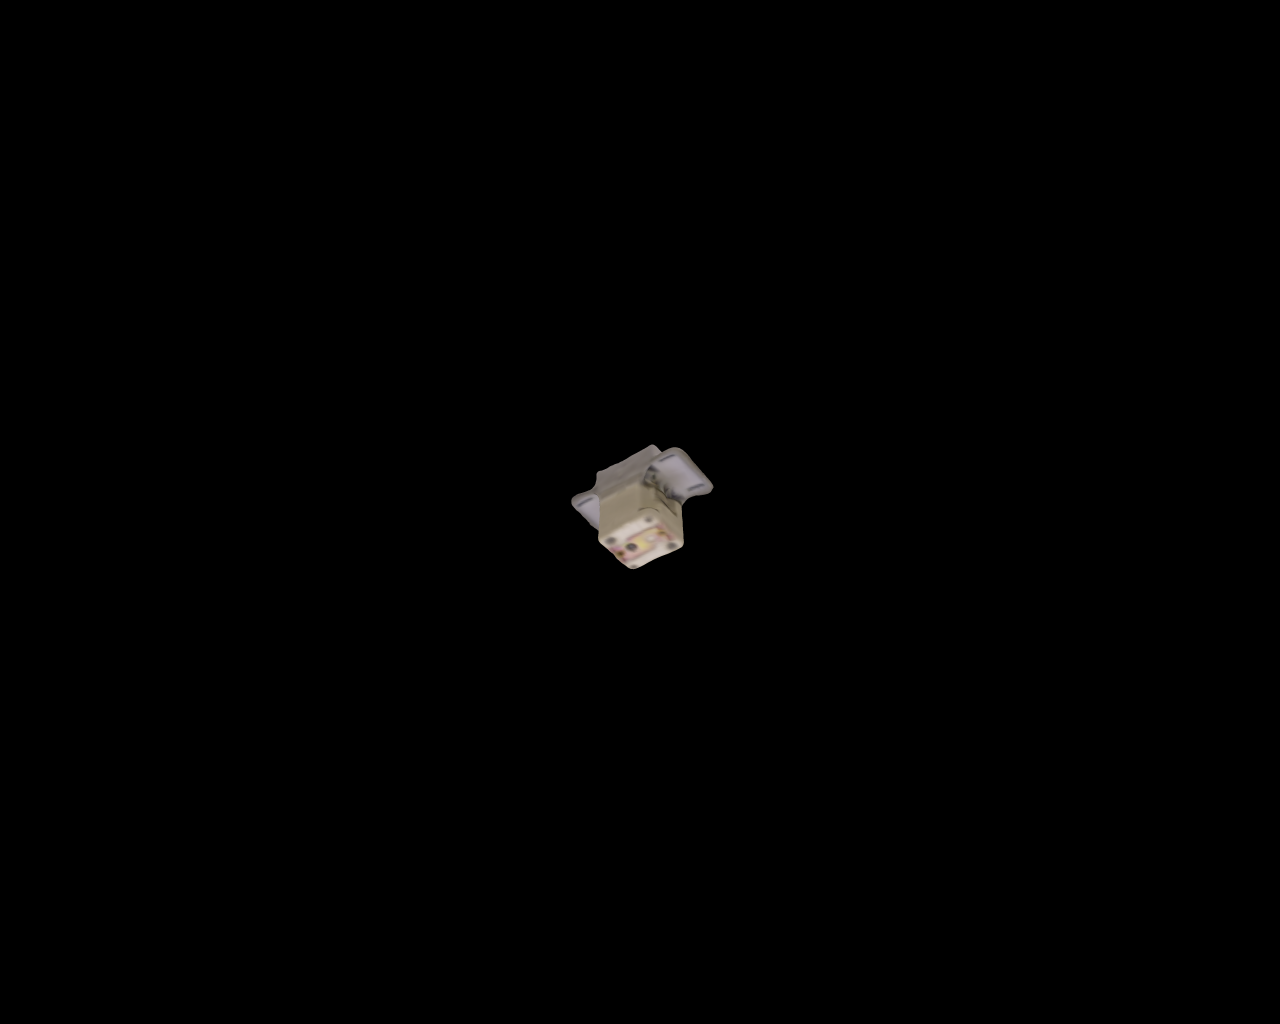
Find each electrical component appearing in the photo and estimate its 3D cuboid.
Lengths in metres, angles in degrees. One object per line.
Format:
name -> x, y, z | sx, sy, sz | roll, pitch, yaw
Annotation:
electrical component -> 0.001, -0.003, 0.650 | 0.081, 0.064, 0.042 | -26, -49, 25
